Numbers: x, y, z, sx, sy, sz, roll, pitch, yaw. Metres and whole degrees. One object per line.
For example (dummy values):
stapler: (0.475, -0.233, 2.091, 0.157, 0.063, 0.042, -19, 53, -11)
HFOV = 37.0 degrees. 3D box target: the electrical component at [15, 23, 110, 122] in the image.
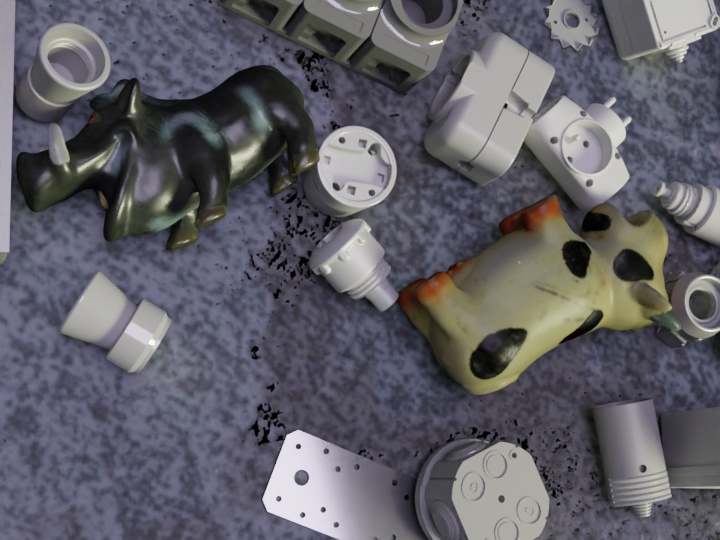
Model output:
electrical component: (-0.187, -0.118, 0.664, 0.044, 0.065, 0.044, 13, 67, -32)

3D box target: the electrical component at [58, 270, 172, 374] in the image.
electrical component: (-0.151, 0.033, 0.664, 0.055, 0.045, 0.045, 33, 72, -12)

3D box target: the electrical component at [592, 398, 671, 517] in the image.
electrical component: (0.195, 0.135, 0.767, 0.043, 0.043, 0.081, -8, 84, -20)

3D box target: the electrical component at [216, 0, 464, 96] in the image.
electrical component: (-0.009, -0.199, 0.742, 0.150, 0.062, 0.089, 24, 74, -14)

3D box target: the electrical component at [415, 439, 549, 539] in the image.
electrical component: (0.082, 0.153, 0.718, 0.080, 0.051, 0.080, 5, 78, -23)

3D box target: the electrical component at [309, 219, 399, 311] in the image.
electrical component: (0.000, 0.000, 0.723, 0.048, 0.048, 0.062, -46, 104, -20)

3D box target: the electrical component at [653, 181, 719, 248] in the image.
electrical component: (0.259, -0.047, 0.821, 0.078, 0.040, 0.040, 23, 74, -14)

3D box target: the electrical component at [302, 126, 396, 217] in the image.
electrical component: (-0.009, -0.064, 0.727, 0.055, 0.047, 0.055, 3, 80, -19)

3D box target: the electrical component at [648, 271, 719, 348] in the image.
electrical component: (0.241, 0.028, 0.794, 0.066, 0.055, 0.048, 42, 71, -9)

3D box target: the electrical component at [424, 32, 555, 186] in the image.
electrical component: (0.088, -0.117, 0.766, 0.059, 0.054, 0.095, 30, 73, -12)

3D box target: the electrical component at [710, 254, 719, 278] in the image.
electrical component: (0.306, 0.005, 0.827, 0.055, 0.048, 0.066, 32, 72, -4)

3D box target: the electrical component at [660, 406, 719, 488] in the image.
electrical component: (0.289, 0.127, 0.767, 0.109, 0.109, 0.056, 5, 77, -18)

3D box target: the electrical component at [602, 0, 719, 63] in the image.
electrical component: (0.227, -0.204, 0.828, 0.062, 0.061, 0.096, -22, 98, -20)

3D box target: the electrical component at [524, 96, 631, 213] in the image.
electrical component: (0.169, -0.096, 0.795, 0.079, 0.044, 0.077, -42, 96, -18)

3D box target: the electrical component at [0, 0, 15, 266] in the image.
electrical component: (-0.262, -0.098, 0.638, 0.105, 0.060, 0.186, 2, 81, -19)
